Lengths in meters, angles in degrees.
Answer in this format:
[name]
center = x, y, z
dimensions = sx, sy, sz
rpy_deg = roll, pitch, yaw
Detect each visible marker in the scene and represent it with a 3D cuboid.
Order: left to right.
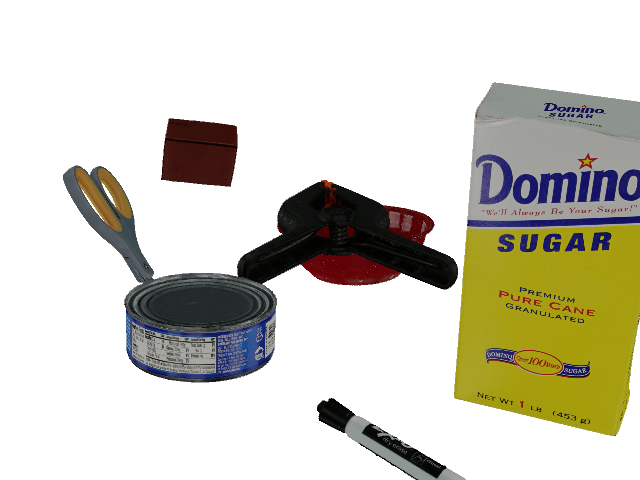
[marker]
center = 0.047, 0.145, 0.749
dimensions = 0.121, 0.020, 0.020
rpy_deg = 28, 14, 28

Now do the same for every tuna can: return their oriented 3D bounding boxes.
[tuna can]
center = -0.068, 0.048, 0.606
dimensions = 0.086, 0.034, 0.086
rpy_deg = 2, 18, -1

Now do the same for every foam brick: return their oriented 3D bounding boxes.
[foam brick]
center = -0.131, -0.096, 1.157
dimensions = 0.078, 0.051, 0.053
rpy_deg = 6, 30, -6

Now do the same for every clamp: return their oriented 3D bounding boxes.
[clamp]
center = 0.024, -0.005, 0.873
dimensions = 0.164, 0.036, 0.210
rpy_deg = 4, 20, 1

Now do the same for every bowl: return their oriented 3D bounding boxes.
[bowl]
center = 0.037, 0.007, 1.099
dimensions = 0.162, 0.055, 0.162
rpy_deg = -1, 15, 0

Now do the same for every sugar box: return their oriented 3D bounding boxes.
[sugar box]
center = 0.122, 0.012, 0.550
dimensions = 0.093, 0.176, 0.048
rpy_deg = 10, 35, 19

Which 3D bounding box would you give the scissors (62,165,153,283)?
[scissors]
center = -0.161, 0.012, 0.956
dimensions = 0.016, 0.201, 0.096
rpy_deg = -29, 21, 13
